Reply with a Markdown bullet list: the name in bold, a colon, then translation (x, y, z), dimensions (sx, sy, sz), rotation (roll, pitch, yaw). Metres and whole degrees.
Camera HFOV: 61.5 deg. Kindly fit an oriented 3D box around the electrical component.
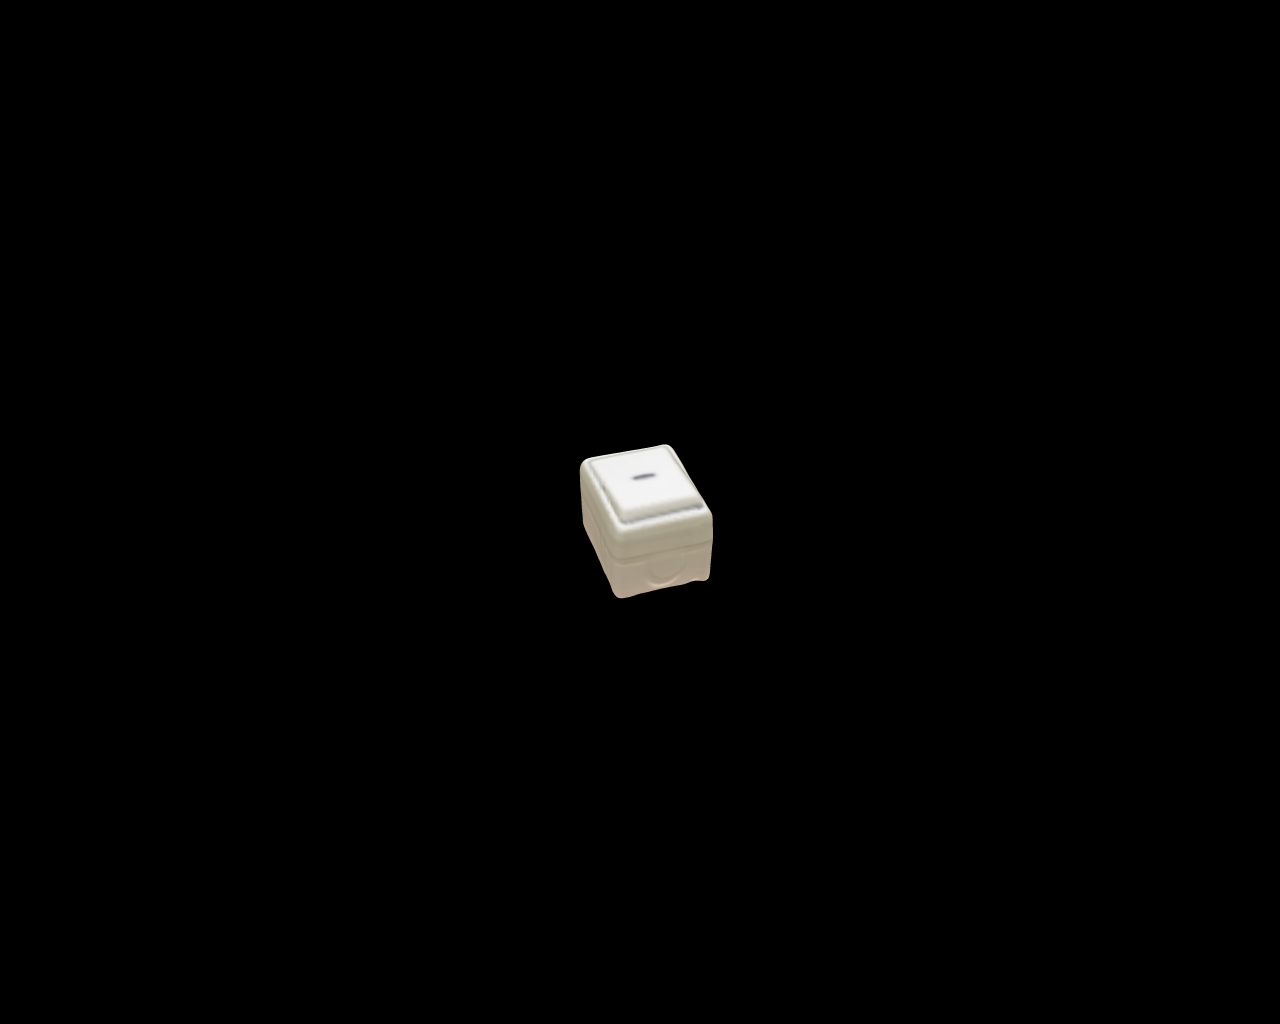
- **electrical component**: translation (0.001, -0.003, 0.650), dimensions (0.062, 0.061, 0.096), rotation (-11, 39, -14)
